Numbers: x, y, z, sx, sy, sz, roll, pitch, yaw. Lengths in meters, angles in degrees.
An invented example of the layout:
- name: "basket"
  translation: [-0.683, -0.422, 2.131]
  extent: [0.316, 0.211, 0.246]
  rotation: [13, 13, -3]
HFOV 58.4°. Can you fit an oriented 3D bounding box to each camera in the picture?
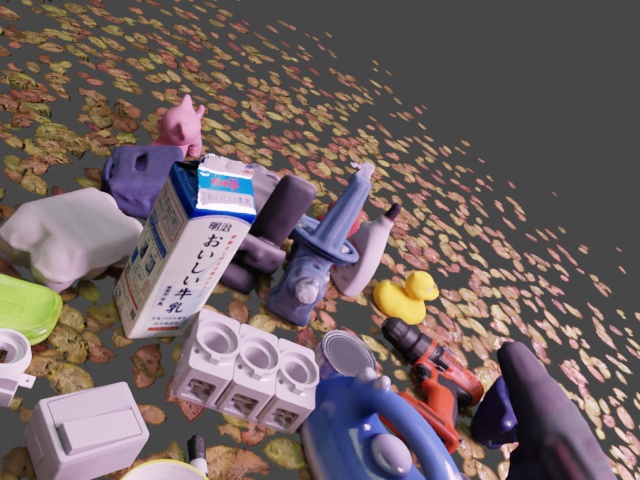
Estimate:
- name: "camera"
  translation: [-0.127, -0.073, 0.885]
  extent: [0.137, 0.100, 0.143]
  rotation: [24, 32, -20]

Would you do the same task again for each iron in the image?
- name: "iron"
  translation: [0.071, 0.227, 0.616]
  extent: [0.119, 0.141, 0.257]
  rotation: [0, 45, -46]

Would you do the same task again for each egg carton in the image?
- name: "egg carton"
  translation: [-0.279, -0.002, 0.660]
  extent: [0.107, 0.069, 0.151]
  rotation: [41, 30, 9]

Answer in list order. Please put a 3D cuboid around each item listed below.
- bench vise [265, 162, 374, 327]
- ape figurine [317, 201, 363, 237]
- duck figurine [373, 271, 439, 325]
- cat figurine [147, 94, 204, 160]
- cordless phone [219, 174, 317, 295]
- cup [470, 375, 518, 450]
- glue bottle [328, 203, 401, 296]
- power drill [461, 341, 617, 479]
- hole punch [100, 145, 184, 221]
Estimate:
- name: "bench vise"
  translation: [0.018, 0.007, 0.798]
  extent: [0.122, 0.219, 0.207]
  rotation: [20, 33, -25]
- name: "ape figurine"
  translation: [0.045, -0.048, 1.033]
  extent: [0.076, 0.092, 0.078]
  rotation: [32, 30, -5]
- name: "duck figurine"
  translation: [0.148, 0.086, 0.952]
  extent: [0.105, 0.086, 0.077]
  rotation: [23, 32, -20]
- name: "cat figurine"
  translation: [-0.221, -0.183, 0.929]
  extent: [0.067, 0.117, 0.128]
  rotation: [33, 30, -3]
- name: "cordless phone"
  translation: [-0.098, -0.032, 0.770]
  extent: [0.148, 0.185, 0.094]
  rotation: [24, 31, -19]
- name: "cup"
  translation: [0.253, 0.258, 0.805]
  extent: [0.091, 0.095, 0.118]
  rotation: [46, 31, 18]
- name: "glue bottle"
  translation: [0.075, 0.007, 0.904]
  extent: [0.037, 0.173, 0.078]
  rotation: [4, 42, -42]
- name: "power drill"
  translation: [0.228, 0.263, 0.657]
  extent: [0.076, 0.208, 0.229]
  rotation: [-1, 46, -46]
- name: "hole punch"
  translation: [-0.247, -0.089, 0.795]
  extent: [0.101, 0.091, 0.108]
  rotation: [19, 33, -26]
